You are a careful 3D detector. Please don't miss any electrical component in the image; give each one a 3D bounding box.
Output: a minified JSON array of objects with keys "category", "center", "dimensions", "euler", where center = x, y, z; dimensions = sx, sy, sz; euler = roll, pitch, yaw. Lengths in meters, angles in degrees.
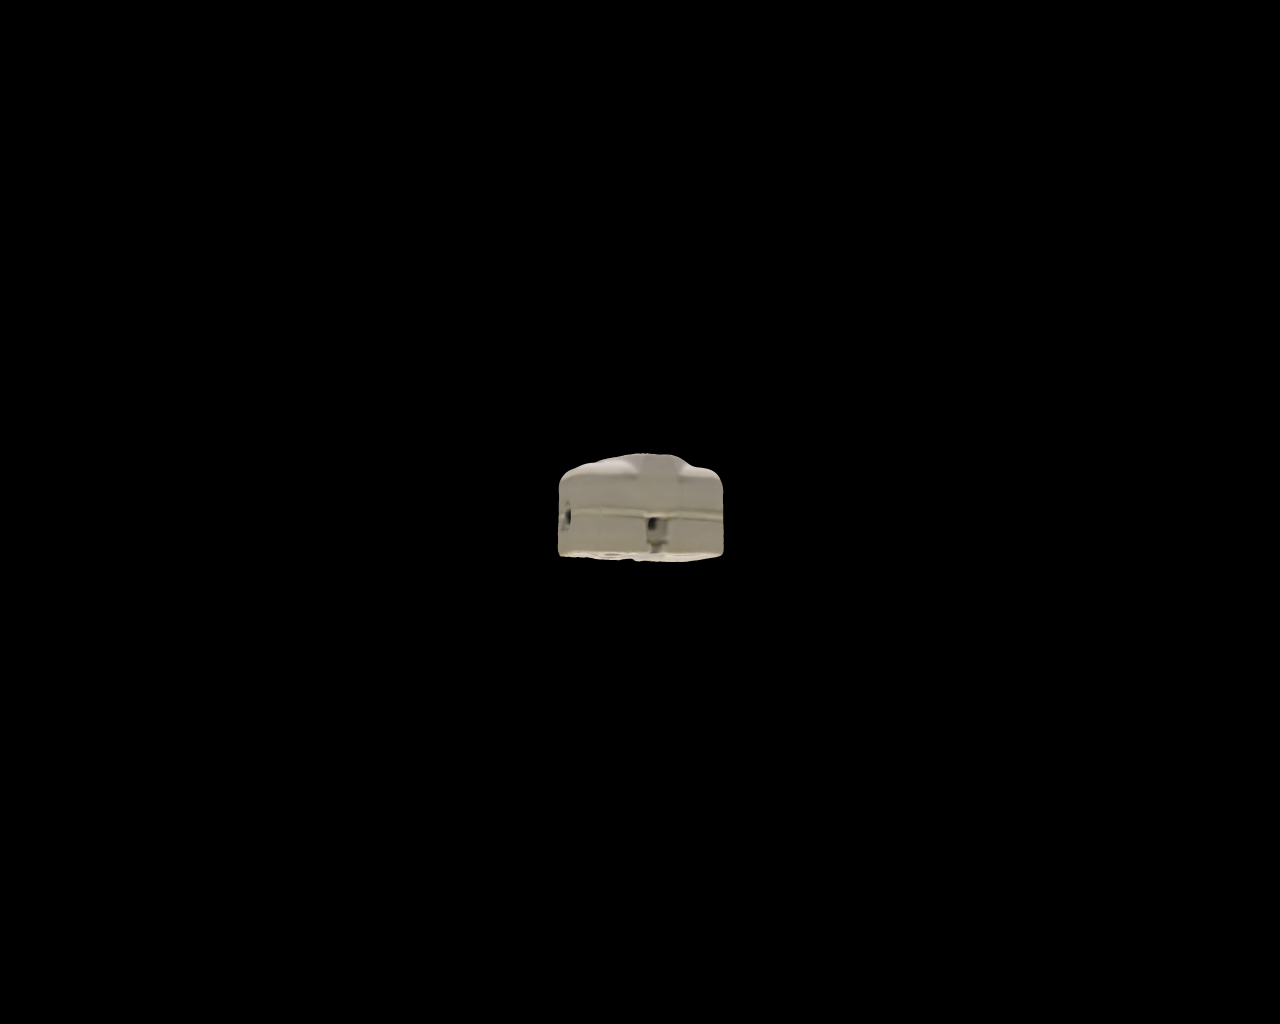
[{"category":"electrical component","center":[0.001,-0.003,0.650],"dimensions":[0.095,0.059,0.053],"euler":[3,-7,-22]}]
